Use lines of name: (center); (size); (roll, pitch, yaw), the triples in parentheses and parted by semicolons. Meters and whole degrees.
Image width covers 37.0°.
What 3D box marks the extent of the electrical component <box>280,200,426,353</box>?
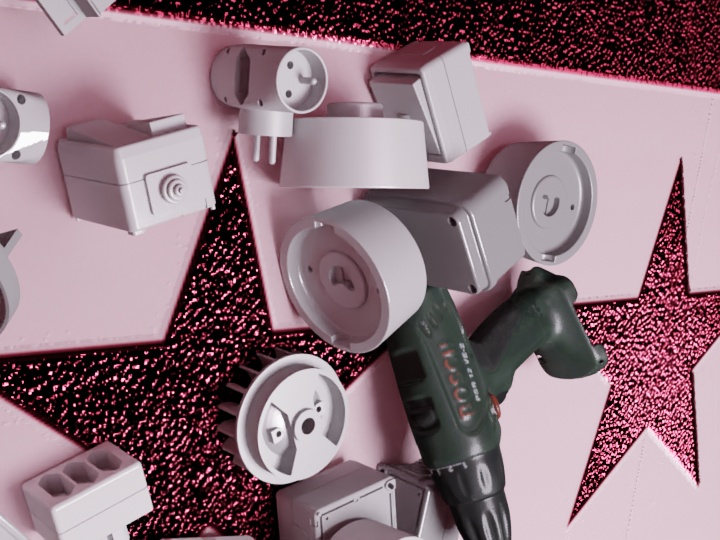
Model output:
electrical component: (0.000, 0.000, 0.796); (0.060, 0.108, 0.108); (-32, 119, -39)

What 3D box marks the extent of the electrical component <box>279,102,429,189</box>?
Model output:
electrical component: (-0.004, -0.089, 0.773); (0.108, 0.108, 0.060); (-3, 96, -41)

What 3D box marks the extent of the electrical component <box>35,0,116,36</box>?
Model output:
electrical component: (-0.165, -0.179, 0.636); (0.081, 0.064, 0.042); (-49, 126, -23)

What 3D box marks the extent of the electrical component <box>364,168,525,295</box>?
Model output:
electrical component: (0.062, -0.032, 0.836); (0.057, 0.113, 0.078); (-39, 122, -32)

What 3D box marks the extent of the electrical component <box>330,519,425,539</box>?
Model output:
electrical component: (0.019, 0.244, 0.798); (0.108, 0.060, 0.108); (-1, 91, -47)

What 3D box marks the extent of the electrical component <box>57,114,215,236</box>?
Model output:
electrical component: (-0.136, -0.062, 0.665); (0.062, 0.096, 0.061); (-23, 113, -36)

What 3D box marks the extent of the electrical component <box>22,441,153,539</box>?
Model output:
electrical component: (-0.176, 0.166, 0.714); (0.066, 0.047, 0.076); (-26, 117, -34)

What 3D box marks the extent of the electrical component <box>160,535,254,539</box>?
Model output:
electrical component: (-0.097, 0.232, 0.765); (0.100, 0.100, 0.048); (10, 106, -42)

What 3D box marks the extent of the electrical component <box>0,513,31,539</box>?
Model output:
electrical component: (-0.251, 0.154, 0.635); (0.061, 0.061, 0.096); (-50, 127, -22)

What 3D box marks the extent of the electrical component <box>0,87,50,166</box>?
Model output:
electrical component: (-0.226, -0.068, 0.620); (0.077, 0.044, 0.079); (2, 98, -42)

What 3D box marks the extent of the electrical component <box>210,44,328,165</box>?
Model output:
electrical component: (-0.063, -0.112, 0.731); (0.043, 0.077, 0.079); (-5, 103, -41)

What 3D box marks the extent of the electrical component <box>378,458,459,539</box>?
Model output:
electrical component: (0.050, 0.205, 0.913); (0.061, 0.062, 0.096); (10, 92, -42)

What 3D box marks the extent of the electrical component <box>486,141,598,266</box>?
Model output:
electrical component: (0.151, -0.062, 0.943); (0.108, 0.060, 0.108); (-11, 106, -40)

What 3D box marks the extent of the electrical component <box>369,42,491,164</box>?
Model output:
electrical component: (0.055, -0.124, 0.843); (0.061, 0.062, 0.096); (-35, 121, -31)

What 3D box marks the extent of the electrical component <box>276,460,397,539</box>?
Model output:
electrical component: (-0.015, 0.193, 0.853); (0.096, 0.061, 0.061); (-16, 110, -38)
